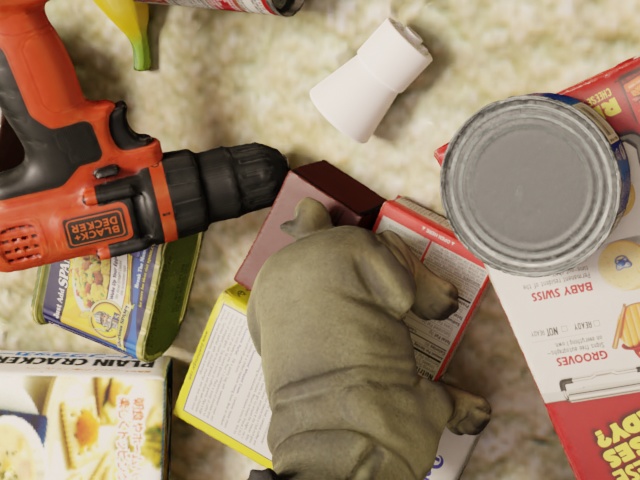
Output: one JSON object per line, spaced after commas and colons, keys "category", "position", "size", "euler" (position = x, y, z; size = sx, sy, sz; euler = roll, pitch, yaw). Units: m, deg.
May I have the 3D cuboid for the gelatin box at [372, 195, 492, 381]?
{"category": "gelatin box", "position": [0.056, 0.030, 0.622], "size": [0.073, 0.030, 0.089], "euler": [29, 110, 15]}

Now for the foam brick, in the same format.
{"category": "foam brick", "position": [-0.004, 0.001, 0.630], "size": [0.053, 0.051, 0.078], "euler": [34, 110, 13]}

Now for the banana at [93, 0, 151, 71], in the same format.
{"category": "banana", "position": [-0.178, -0.184, 0.678], "size": [0.198, 0.037, 0.070], "euler": [34, 109, 14]}

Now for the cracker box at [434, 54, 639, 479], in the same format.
{"category": "cracker box", "position": [0.178, 0.016, 0.544], "size": [0.164, 0.072, 0.214], "euler": [-24, 91, 26]}

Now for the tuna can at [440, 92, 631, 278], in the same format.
{"category": "tuna can", "position": [0.103, -0.027, 0.509], "size": [0.086, 0.033, 0.086], "euler": [6, 104, 25]}

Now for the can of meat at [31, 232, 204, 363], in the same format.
{"category": "can of meat", "position": [-0.129, 0.019, 0.685], "size": [0.084, 0.057, 0.102], "euler": [20, 107, 17]}

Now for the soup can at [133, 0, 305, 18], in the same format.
{"category": "soup can", "position": [-0.062, -0.167, 0.614], "size": [0.102, 0.068, 0.068], "euler": [10, 104, 22]}

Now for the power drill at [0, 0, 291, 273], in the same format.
{"category": "power drill", "position": [-0.115, -0.081, 0.589], "size": [0.184, 0.057, 0.187], "euler": [-15, 115, -11]}

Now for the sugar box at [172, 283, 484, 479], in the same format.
{"category": "sugar box", "position": [0.005, 0.105, 0.650], "size": [0.176, 0.048, 0.093], "euler": [27, 110, 13]}
